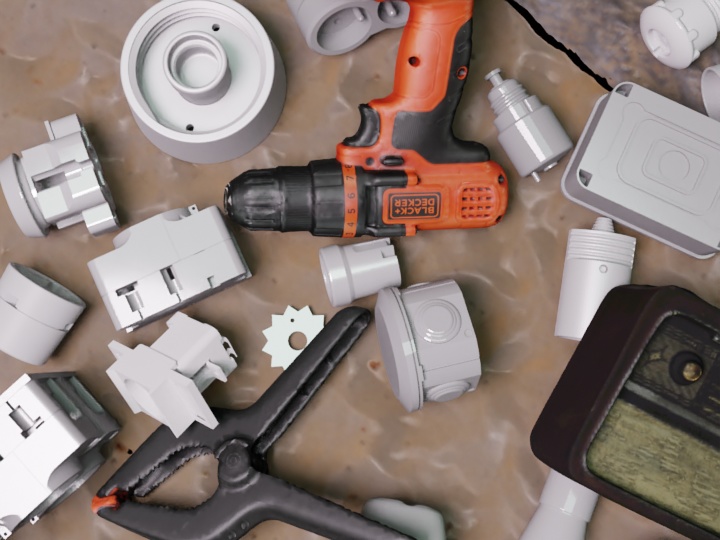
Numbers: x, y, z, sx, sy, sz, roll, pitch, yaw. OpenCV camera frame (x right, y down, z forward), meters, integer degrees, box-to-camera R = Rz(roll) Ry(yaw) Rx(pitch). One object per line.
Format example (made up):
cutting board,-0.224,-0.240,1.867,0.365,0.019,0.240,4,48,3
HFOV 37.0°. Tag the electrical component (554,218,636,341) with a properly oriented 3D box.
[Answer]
electrical component,0.154,0.006,0.702,0.043,0.043,0.081,9,86,0

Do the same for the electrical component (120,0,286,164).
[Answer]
electrical component,-0.104,-0.128,0.702,0.108,0.060,0.108,0,85,-1

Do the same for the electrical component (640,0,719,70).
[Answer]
electrical component,0.223,-0.168,0.718,0.062,0.048,0.048,-36,87,-10

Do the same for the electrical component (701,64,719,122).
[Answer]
electrical component,0.277,-0.106,0.713,0.077,0.043,0.079,-16,86,-2

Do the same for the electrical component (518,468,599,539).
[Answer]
electrical component,0.130,0.159,0.692,0.044,0.044,0.065,22,81,1

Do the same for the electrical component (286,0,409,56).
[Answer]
electrical component,0.015,-0.204,0.715,0.138,0.052,0.073,-25,65,-2

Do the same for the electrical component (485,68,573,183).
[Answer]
electrical component,0.108,-0.098,0.712,0.040,0.040,0.078,-31,86,-3

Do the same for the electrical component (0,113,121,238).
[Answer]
electrical component,-0.197,-0.055,0.697,0.057,0.058,0.078,-20,86,-5

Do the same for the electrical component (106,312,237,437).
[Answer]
electrical component,-0.116,0.063,0.682,0.081,0.042,0.064,19,54,39

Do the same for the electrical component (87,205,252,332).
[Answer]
electrical component,-0.124,-0.004,0.697,0.089,0.050,0.055,-25,86,-2

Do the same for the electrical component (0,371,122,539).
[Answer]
electrical component,-0.239,0.148,0.656,0.186,0.105,0.060,-43,87,-3

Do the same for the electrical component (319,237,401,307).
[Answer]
electrical component,0.000,0.000,0.704,0.046,0.040,0.040,-14,86,-7

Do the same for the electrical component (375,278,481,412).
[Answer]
electrical component,0.042,0.046,0.681,0.051,0.080,0.080,-13,86,-7

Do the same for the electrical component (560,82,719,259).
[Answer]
electrical component,0.197,-0.063,0.702,0.113,0.057,0.078,25,86,1

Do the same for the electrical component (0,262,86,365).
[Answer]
electrical component,-0.213,0.029,0.692,0.055,0.055,0.047,32,89,2
